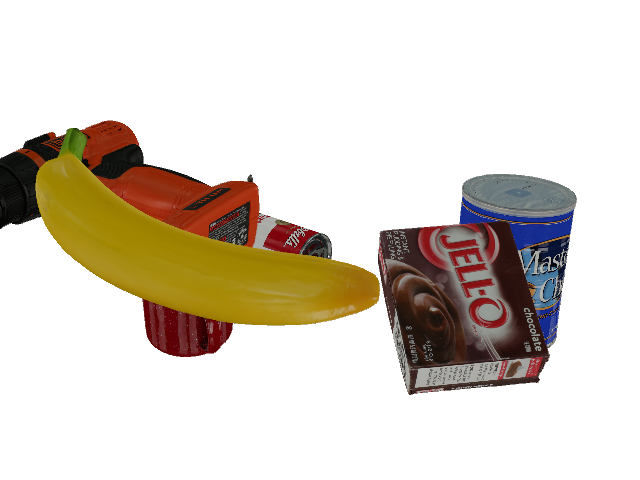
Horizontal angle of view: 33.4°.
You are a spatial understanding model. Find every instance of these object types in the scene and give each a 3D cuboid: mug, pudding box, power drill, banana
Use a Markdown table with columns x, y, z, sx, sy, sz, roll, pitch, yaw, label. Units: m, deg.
| x | y | z | sx | sy | sz | roll | pitch | yaw | label |
| --- | --- | --- | --- | --- | --- | --- | --- | --- | --- |
| -0.116 | 0.058 | 0.970 | 0.093 | 0.081 | 0.117 | -17 | 37 | -25 | mug |
| 0.090 | 0.042 | 0.697 | 0.090 | 0.113 | 0.039 | -5 | -36 | -5 | pudding box |
| -0.154 | -0.027 | 0.776 | 0.188 | 0.057 | 0.184 | 22 | 34 | 26 | power drill |
| -0.070 | 0.000 | 0.509 | 0.198 | 0.069 | 0.037 | 27 | -27 | 21 | banana |

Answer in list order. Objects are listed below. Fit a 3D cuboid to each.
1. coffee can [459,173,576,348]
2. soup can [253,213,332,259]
| x | y | z | sx | sy | sz | roll | pitch | yaw | label |
| --- | --- | --- | --- | --- | --- | --- | --- | --- | --- |
| 0.175 | 0.020 | 0.987 | 0.103 | 0.140 | 0.103 | 3 | 21 | -1 | coffee can |
| -0.047 | 0.011 | 1.217 | 0.102 | 0.068 | 0.068 | 19 | 10 | 31 | soup can |
